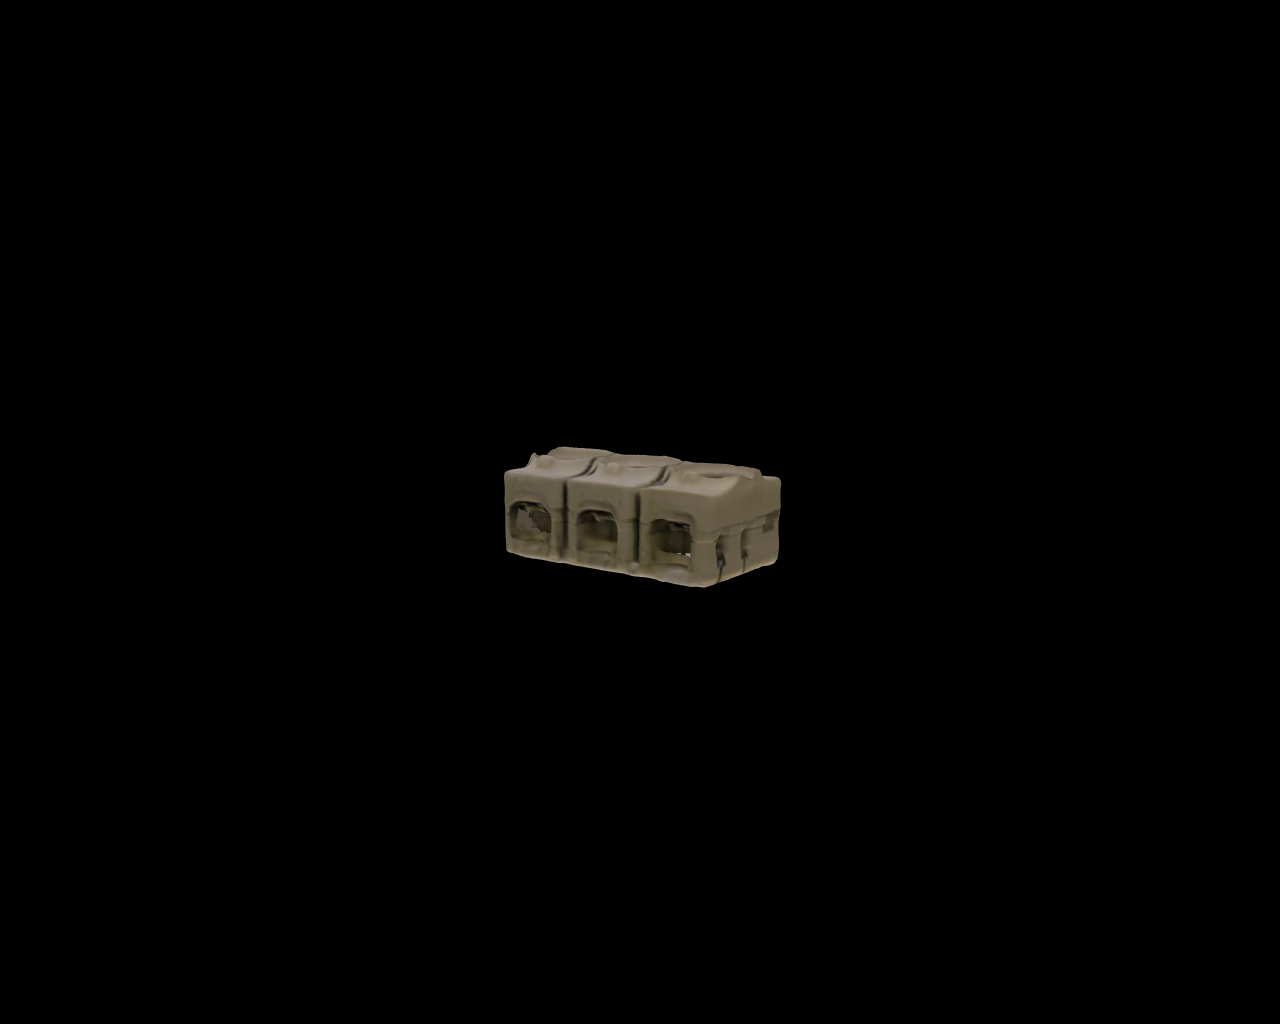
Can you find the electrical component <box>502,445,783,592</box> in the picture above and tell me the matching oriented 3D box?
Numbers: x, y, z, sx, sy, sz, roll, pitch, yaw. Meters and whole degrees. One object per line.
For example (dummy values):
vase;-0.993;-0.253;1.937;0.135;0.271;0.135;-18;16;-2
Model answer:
electrical component;0.001;-0.003;0.650;0.150;0.061;0.090;8;14;35
